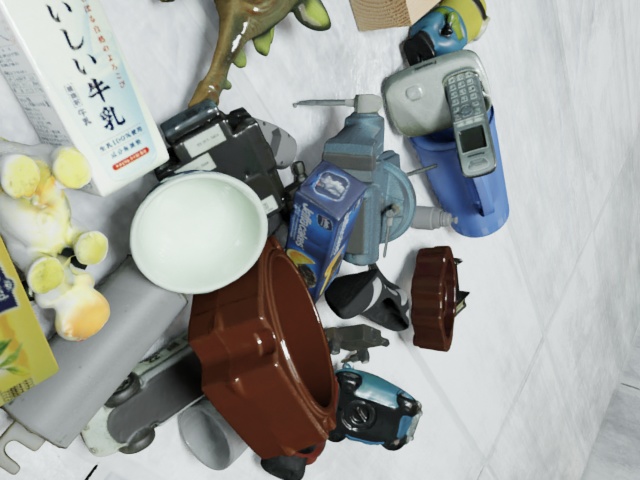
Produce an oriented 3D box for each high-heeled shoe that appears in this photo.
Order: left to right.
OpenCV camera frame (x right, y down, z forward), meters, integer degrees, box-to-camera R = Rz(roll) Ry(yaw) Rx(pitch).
[{"bbox_3d":[0.077,0.108,0.769,0.145,0.086,0.249,68,23,-8],"label":"high-heeled shoe"}]

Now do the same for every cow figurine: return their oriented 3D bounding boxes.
[{"bbox_3d":[-0.229,0.002,0.440,0.068,0.098,0.167,-30,126,-47],"label":"cow figurine"}]

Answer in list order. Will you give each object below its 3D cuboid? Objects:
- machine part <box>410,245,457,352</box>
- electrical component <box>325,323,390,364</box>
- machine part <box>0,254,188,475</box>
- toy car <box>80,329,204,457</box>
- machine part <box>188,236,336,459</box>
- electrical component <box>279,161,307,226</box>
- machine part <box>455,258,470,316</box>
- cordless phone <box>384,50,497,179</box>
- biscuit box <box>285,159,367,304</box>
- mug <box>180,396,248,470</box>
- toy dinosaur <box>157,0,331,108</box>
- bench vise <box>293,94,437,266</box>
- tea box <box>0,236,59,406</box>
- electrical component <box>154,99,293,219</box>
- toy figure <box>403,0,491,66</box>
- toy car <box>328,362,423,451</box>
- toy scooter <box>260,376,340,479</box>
[{"bbox_3d":[0.195,0.098,0.915,0.179,0.056,0.179,1,90,-68],"label":"machine part"},{"bbox_3d":[0.051,0.157,0.808,0.102,0.078,0.045,35,51,-51],"label":"electrical component"},{"bbox_3d":[-0.207,0.099,0.502,0.243,0.079,0.079,-52,133,-23],"label":"machine part"},{"bbox_3d":[-0.162,0.152,0.582,0.202,0.056,0.073,-30,115,-41],"label":"toy car"},{"bbox_3d":[-0.053,0.109,0.582,0.201,0.087,0.201,-97,163,-53],"label":"machine part"},{"bbox_3d":[-0.029,-0.052,0.696,0.063,0.021,0.093,-34,124,-36],"label":"electrical component"},{"bbox_3d":[0.252,0.094,1.030,0.084,0.039,0.138,-33,125,-28],"label":"machine part"},{"bbox_3d":[0.176,-0.164,0.769,0.088,0.147,0.184,23,57,-60],"label":"cordless phone"},{"bbox_3d":[-0.001,-0.002,0.635,0.063,0.059,0.202,-49,165,-30],"label":"biscuit box"},{"bbox_3d":[-0.102,0.219,0.649,0.107,0.081,0.109,-28,139,-49],"label":"mug"},{"bbox_3d":[-0.042,-0.344,0.553,0.198,0.105,0.471,15,94,-58],"label":"toy dinosaur"},{"bbox_3d":[0.072,-0.089,0.734,0.240,0.129,0.223,-34,116,-62],"label":"bench vise"},{"bbox_3d":[-0.272,0.034,0.399,0.068,0.098,0.169,-30,119,-40],"label":"tea box"},{"bbox_3d":[-0.104,-0.072,0.552,0.115,0.058,0.134,-30,127,-9],"label":"electrical component"},{"bbox_3d":[0.198,-0.328,0.828,0.180,0.082,0.089,-38,128,-32],"label":"toy figure"},{"bbox_3d":[0.068,0.241,0.810,0.103,0.162,0.109,-81,-176,-75],"label":"toy car"},{"bbox_3d":[-0.021,0.232,0.713,0.183,0.075,0.135,112,-2,-49],"label":"toy scooter"}]
